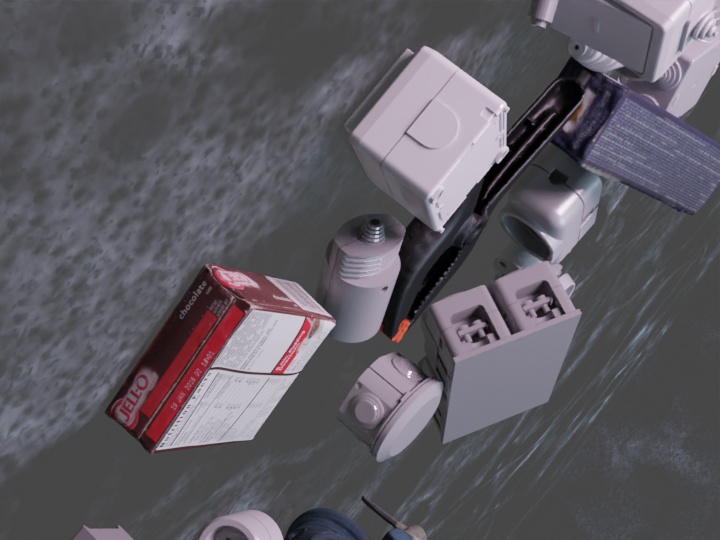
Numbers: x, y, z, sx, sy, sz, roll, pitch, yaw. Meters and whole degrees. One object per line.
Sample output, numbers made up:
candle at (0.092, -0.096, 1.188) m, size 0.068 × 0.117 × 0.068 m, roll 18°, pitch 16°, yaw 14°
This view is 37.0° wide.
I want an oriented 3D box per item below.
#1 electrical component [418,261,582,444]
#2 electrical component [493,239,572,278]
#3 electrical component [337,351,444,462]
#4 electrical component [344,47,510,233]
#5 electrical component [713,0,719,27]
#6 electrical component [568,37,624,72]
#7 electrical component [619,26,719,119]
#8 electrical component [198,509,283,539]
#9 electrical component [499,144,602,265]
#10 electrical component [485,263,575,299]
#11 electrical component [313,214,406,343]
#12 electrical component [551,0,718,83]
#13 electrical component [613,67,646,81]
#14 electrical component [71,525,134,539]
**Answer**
electrical component at (0.110, 0.070, 0.901) m, size 0.105 × 0.060 × 0.186 m, roll -20°, pitch 154°, yaw -10°
electrical component at (0.147, -0.014, 0.919) m, size 0.055 × 0.045 × 0.045 m, roll -44°, pitch 160°, yaw -19°
electrical component at (0.025, 0.107, 0.851) m, size 0.080 × 0.051 × 0.080 m, roll -44°, pitch 159°, yaw -21°
electrical component at (0.035, -0.066, 0.561) m, size 0.061 × 0.061 × 0.096 m, roll -51°, pitch 168°, yaw -2°
electrical component at (0.262, -0.216, 0.815) m, size 0.066 × 0.048 × 0.055 m, roll -41°, pitch 151°, yaw -27°
electrical component at (0.159, -0.150, 0.707) m, size 0.078 × 0.040 × 0.040 m, roll -25°, pitch 148°, yaw -51°
electrical component at (0.259, -0.166, 0.893) m, size 0.100 × 0.048 × 0.099 m, roll -36°, pitch 155°, yaw -38°
electrical component at (-0.105, 0.234, 0.784) m, size 0.138 × 0.052 × 0.074 m, roll -54°, pitch 161°, yaw 8°
electrical component at (0.150, -0.047, 0.851) m, size 0.059 × 0.054 × 0.095 m, roll -47°, pitch 160°, yaw -12°
electrical component at (0.157, 0.016, 0.976) m, size 0.078 × 0.057 × 0.058 m, roll -40°, pitch 158°, yaw -29°
electrical component at (0.000, 0.000, 0.615) m, size 0.043 × 0.043 × 0.081 m, roll -36°, pitch 156°, yaw -37°
electrical component at (0.158, -0.153, 0.616) m, size 0.061 × 0.096 × 0.061 m, roll -47°, pitch 161°, yaw -10°
electrical component at (0.206, -0.170, 0.771) m, size 0.055 × 0.045 × 0.045 m, roll -49°, pitch 161°, yaw -8°
electrical component at (-0.162, 0.210, 0.597) m, size 0.121 × 0.063 × 0.079 m, roll -51°, pitch 161°, yaw -1°
